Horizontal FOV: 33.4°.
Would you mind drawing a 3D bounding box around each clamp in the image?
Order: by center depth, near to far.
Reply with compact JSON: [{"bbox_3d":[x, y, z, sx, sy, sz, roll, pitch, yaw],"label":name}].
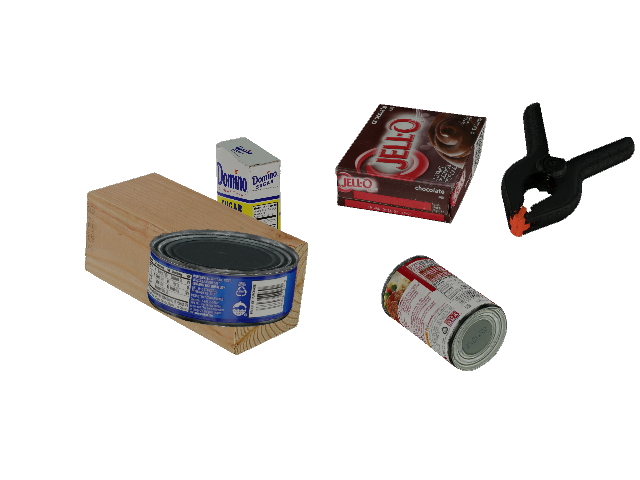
[{"bbox_3d":[0.228,-0.075,1.089,0.120,0.039,0.171,29,55,30],"label":"clamp"}]

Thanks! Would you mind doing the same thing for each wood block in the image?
[{"bbox_3d":[-0.122,0.017,1.013,0.206,0.090,0.090,24,30,33],"label":"wood block"}]

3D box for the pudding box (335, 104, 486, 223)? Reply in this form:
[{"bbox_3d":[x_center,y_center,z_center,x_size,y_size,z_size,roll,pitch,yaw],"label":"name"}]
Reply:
[{"bbox_3d":[0.071,-0.061,0.817,0.090,0.039,0.113,10,34,17],"label":"pudding box"}]

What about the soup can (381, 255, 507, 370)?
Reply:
[{"bbox_3d":[0.113,0.065,0.973,0.068,0.068,0.102,0,25,-37],"label":"soup can"}]

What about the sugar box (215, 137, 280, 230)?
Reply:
[{"bbox_3d":[-0.082,-0.019,1.212,0.048,0.176,0.093,-15,27,-25],"label":"sugar box"}]

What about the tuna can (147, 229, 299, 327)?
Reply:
[{"bbox_3d":[-0.056,0.021,0.614,0.086,0.034,0.086,7,14,-2],"label":"tuna can"}]
